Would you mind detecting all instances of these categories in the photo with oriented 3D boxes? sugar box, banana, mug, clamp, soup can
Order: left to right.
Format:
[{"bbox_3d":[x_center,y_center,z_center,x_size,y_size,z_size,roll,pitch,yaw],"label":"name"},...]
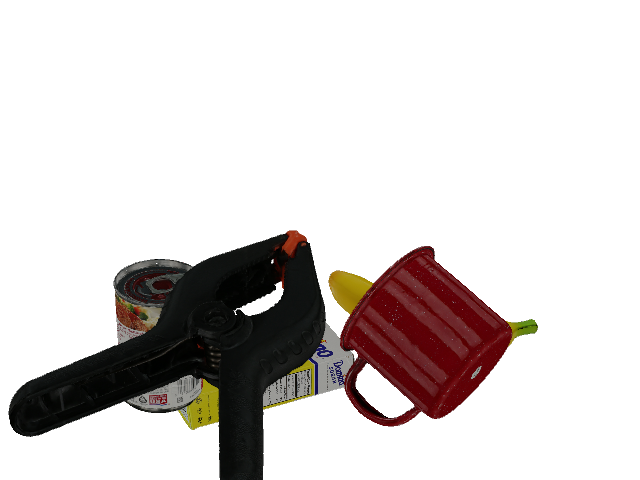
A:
[{"bbox_3d":[-0.125,0.075,0.835,0.068,0.102,0.068,2,28,-1],"label":"soup can"},{"bbox_3d":[-0.042,0.056,0.490,0.120,0.039,0.171,29,48,23],"label":"clamp"},{"bbox_3d":[-0.064,0.127,1.066,0.176,0.048,0.093,-15,32,-22],"label":"sugar box"},{"bbox_3d":[0.082,0.066,0.921,0.198,0.037,0.069,15,14,26],"label":"banana"},{"bbox_3d":[0.066,0.074,0.717,0.081,0.117,0.093,42,4,21],"label":"mug"}]
